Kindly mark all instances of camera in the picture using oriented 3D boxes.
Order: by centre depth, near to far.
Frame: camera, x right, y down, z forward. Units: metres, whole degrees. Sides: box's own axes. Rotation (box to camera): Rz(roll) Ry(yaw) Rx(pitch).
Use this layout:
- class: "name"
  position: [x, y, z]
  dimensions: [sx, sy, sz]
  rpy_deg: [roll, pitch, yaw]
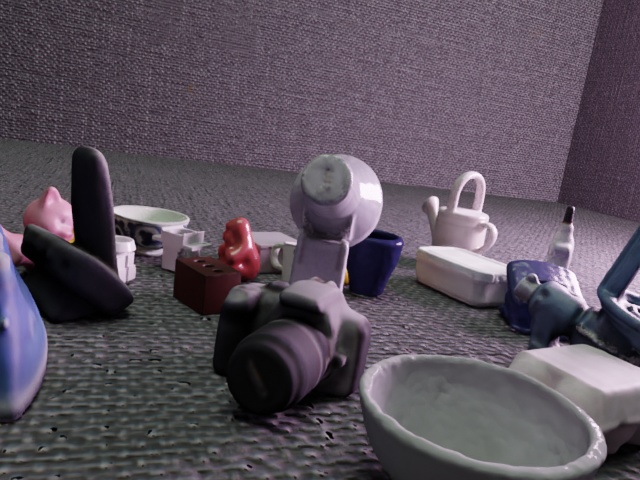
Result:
- class: "camera"
  position: [-0.038, 0.088, 0.514]
  dimensions: [0.142, 0.101, 0.137]
  rpy_deg: [13, 12, 20]

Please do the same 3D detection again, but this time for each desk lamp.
- class: "desk lamp"
  position: [0.006, 0.002, 0.679]
  dimensions: [0.118, 0.213, 0.203]
  rpy_deg: [10, 12, 6]

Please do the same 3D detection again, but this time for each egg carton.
- class: "egg carton"
  position: [0.239, 0.144, 0.521]
  dimensions: [0.151, 0.069, 0.107]
  rpy_deg: [1, 14, -32]

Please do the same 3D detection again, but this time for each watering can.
- class: "watering can"
  position: [0.269, -0.039, 1.116]
  dimensions: [0.172, 0.194, 0.101]
  rpy_deg: [15, 13, 30]

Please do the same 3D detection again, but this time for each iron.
- class: "iron"
  position: [-0.295, 0.033, 0.493]
  dimensions: [0.119, 0.141, 0.257]
  rpy_deg: [-2, 16, -42]

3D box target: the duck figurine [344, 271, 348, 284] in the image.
- class: "duck figurine"
  position: [0.022, 0.021, 0.917]
  dimensions: [0.104, 0.086, 0.077]
  rpy_deg: [7, 12, -7]

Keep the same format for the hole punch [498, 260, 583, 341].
- class: "hole punch"
  position: [0.321, 0.084, 0.818]
  dimensions: [0.108, 0.091, 0.101]
  rpy_deg: [9, 12, 1]

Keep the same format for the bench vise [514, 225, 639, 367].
- class: "bench vise"
  position: [0.320, 0.059, 0.615]
  dimensions: [0.207, 0.220, 0.122]
  rpy_deg: [12, 12, 16]

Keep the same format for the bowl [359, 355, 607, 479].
- class: "bowl"
  position: [0.104, 0.146, 0.402]
  dimensions: [0.167, 0.075, 0.167]
  rpy_deg: [8, 12, -1]

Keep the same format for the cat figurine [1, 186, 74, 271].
- class: "cat figurine"
  position: [-0.359, -0.011, 0.720]
  dimensions: [0.067, 0.118, 0.128]
  rpy_deg: [14, 13, 26]

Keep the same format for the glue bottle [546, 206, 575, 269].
- class: "glue bottle"
  position: [0.379, 0.031, 0.909]
  dimensions: [0.037, 0.173, 0.078]
  rpy_deg: [12, 12, 19]

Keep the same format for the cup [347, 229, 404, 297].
- class: "cup"
  position: [0.077, 0.034, 0.875]
  dimensions: [0.091, 0.095, 0.118]
  rpy_deg: [10, 12, 9]

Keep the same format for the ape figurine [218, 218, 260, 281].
- class: "ape figurine"
  position: [-0.124, 0.011, 0.845]
  dimensions: [0.076, 0.092, 0.078]
  rpy_deg: [9, 12, 2]

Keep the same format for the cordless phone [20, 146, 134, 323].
- class: "cordless phone"
  position: [-0.271, -0.016, 0.639]
  dimensions: [0.147, 0.185, 0.094]
  rpy_deg: [17, 15, 37]
